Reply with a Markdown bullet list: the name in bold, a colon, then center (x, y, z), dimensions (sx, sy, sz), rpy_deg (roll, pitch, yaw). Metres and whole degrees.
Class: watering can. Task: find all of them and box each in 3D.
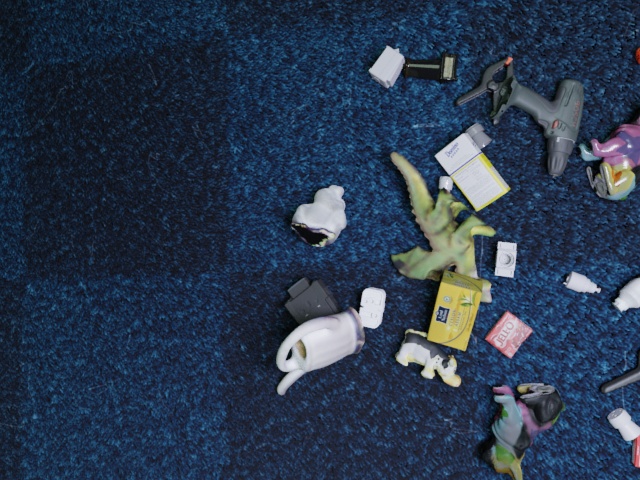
- **watering can**: center (-0.009, 0.278, 1.291), dimensions (0.225, 0.339, 0.106), rpy_deg (-16, 57, -22)

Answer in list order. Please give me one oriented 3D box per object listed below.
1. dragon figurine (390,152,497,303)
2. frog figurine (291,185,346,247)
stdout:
- **dragon figurine**: center (0.272, -0.005, 1.266), dimensions (0.412, 0.123, 0.240), rpy_deg (40, 106, 7)
- **frog figurine**: center (0.004, -0.068, 1.355), dimensions (0.137, 0.120, 0.163), rpy_deg (6, 53, 22)
